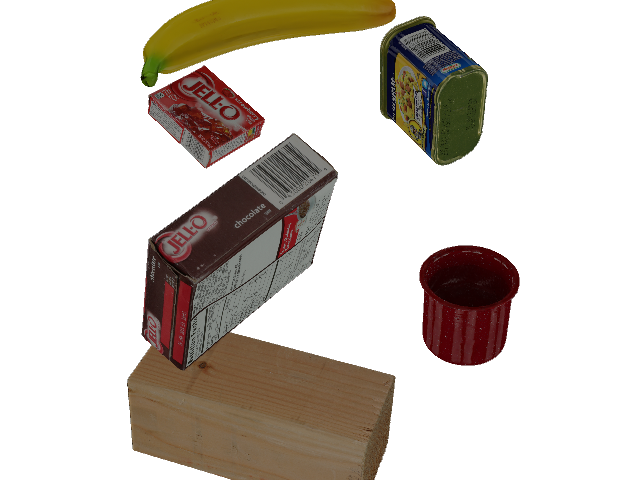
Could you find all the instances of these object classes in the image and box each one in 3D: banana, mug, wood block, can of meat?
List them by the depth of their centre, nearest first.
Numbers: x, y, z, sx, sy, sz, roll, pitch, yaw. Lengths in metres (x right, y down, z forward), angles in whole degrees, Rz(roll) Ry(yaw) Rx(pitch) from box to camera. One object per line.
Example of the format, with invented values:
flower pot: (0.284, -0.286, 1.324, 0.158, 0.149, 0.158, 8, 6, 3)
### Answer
banana: (-0.045, -0.148, 0.751, 0.197, 0.037, 0.070, -21, 52, -21)
wood block: (-0.049, 0.147, 0.910, 0.206, 0.090, 0.090, 14, 38, 14)
can of meat: (0.098, -0.128, 0.923, 0.057, 0.102, 0.084, -24, 49, -19)
mug: (0.136, 0.057, 1.025, 0.093, 0.081, 0.117, -9, 40, -9)

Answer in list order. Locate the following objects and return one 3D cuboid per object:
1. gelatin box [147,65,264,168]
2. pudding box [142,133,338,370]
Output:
gelatin box: (-0.111, -0.121, 1.027, 0.073, 0.089, 0.030, -35, -21, -34)
pudding box: (-0.045, 0.007, 0.579, 0.113, 0.039, 0.090, -37, -21, -32)
